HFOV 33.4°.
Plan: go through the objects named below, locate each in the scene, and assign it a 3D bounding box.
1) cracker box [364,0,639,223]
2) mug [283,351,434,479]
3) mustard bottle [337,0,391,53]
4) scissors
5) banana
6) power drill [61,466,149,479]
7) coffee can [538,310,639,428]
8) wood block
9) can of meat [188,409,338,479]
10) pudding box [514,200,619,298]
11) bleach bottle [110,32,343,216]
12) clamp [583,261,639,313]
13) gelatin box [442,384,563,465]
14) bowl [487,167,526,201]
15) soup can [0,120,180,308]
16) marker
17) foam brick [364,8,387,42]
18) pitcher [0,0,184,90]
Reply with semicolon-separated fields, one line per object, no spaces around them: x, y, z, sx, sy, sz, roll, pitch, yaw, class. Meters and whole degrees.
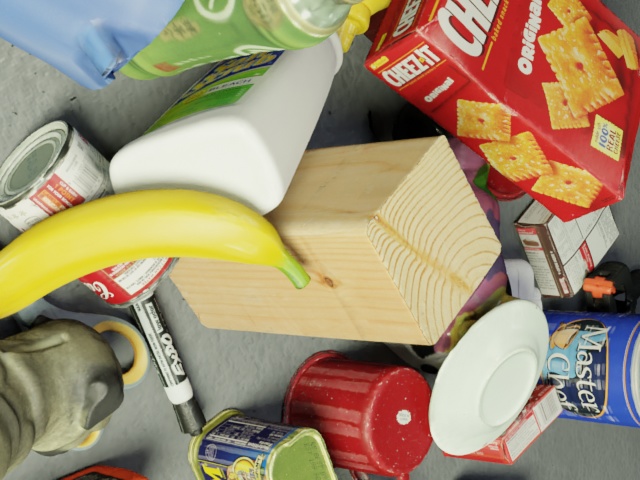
0.155;-0.141;0.822;0.213;0.072;0.164;35;56;-21;cracker box
0.036;0.143;0.804;0.093;0.082;0.117;-25;106;-42;mug
0.031;-0.235;0.823;0.096;0.058;0.191;25;73;-45;mustard bottle
-0.165;0.032;0.655;0.096;0.016;0.202;-28;109;-38;scissors
-0.107;0.007;0.588;0.037;0.198;0.069;-73;157;-71;banana
-0.151;0.244;0.639;0.184;0.057;0.188;-18;105;-47;power drill
0.252;0.116;0.974;0.102;0.141;0.103;1;89;-44;coffee can
-0.005;0.001;0.680;0.090;0.207;0.090;-49;122;-33;wood block
-0.033;0.172;0.735;0.057;0.084;0.102;-34;112;-39;can of meat
0.242;-0.011;1.038;0.113;0.039;0.090;-46;120;-37;pudding box
-0.045;-0.092;0.697;0.068;0.103;0.250;64;23;-23;bleach bottle
0.301;0.060;1.074;0.171;0.039;0.120;51;48;-54;clamp
0.155;0.156;0.926;0.089;0.073;0.030;-34;111;-38;gelatin box
0.188;-0.117;0.976;0.161;0.055;0.162;1;88;-45;bowl
-0.140;-0.015;0.645;0.102;0.069;0.068;46;59;-33;soup can
-0.103;0.078;0.713;0.020;0.020;0.121;-34;112;-39;marker
0.083;-0.173;0.877;0.078;0.051;0.053;35;66;-38;foam brick
-0.192;-0.196;0.569;0.242;0.149;0.145;26;87;-38;pitcher
